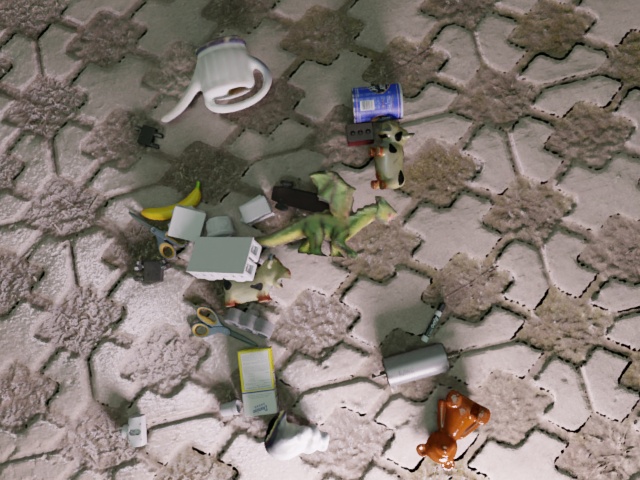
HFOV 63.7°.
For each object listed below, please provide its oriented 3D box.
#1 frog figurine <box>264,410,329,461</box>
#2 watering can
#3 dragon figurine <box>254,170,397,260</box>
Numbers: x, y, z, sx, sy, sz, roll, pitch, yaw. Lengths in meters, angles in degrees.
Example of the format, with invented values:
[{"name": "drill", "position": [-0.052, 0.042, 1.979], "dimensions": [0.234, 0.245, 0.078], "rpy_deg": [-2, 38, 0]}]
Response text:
[{"name": "frog figurine", "position": [-0.062, 0.533, 1.358], "dimensions": [0.159, 0.125, 0.135], "rpy_deg": [31, 119, -2]}, {"name": "watering can", "position": [-0.318, -0.476, 1.520], "dimensions": [0.347, 0.103, 0.226], "rpy_deg": [-13, 81, 2]}, {"name": "dragon figurine", "position": [0.004, -0.071, 1.413], "dimensions": [0.410, 0.122, 0.242], "rpy_deg": [8, 92, 6]}]
